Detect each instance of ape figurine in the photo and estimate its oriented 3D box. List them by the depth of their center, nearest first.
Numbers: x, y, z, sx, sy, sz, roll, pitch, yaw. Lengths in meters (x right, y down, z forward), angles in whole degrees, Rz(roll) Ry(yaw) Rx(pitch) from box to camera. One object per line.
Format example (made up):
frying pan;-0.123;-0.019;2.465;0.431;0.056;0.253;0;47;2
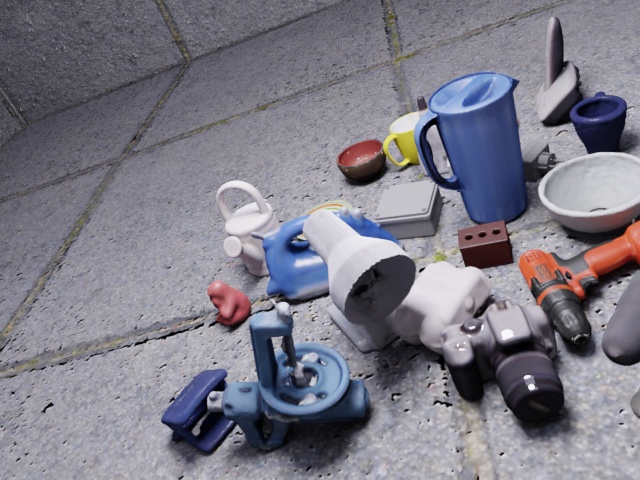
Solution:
ape figurine;-0.172;0.110;1.037;0.076;0.092;0.077;-22;33;5

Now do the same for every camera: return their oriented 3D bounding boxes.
camera;0.229;0.151;0.707;0.143;0.101;0.136;-19;33;10

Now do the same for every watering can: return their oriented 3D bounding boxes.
watering can;-0.132;-0.027;1.109;0.101;0.194;0.172;-22;33;5

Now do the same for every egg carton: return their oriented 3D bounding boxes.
egg carton;0.181;0.097;0.844;0.107;0.069;0.150;11;47;43

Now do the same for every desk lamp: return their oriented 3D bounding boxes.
desk lamp;0.056;0.064;0.839;0.118;0.214;0.202;-33;34;-12

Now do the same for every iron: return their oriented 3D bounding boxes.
iron;0.009;0.004;1.022;0.258;0.142;0.118;-20;33;8

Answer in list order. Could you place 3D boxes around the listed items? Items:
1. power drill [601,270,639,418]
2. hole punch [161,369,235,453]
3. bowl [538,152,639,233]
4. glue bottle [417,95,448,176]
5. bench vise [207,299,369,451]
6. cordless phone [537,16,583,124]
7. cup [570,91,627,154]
power drill;0.365;0.100;0.590;0.230;0.209;0.075;-43;37;-25
hole punch;-0.183;0.245;0.855;0.100;0.091;0.109;8;46;41
bowl;0.434;-0.063;0.897;0.167;0.075;0.167;-17;34;12
glue bottle;0.225;-0.212;1.154;0.078;0.173;0.037;-8;37;25
bench vise;-0.060;0.184;0.741;0.207;0.220;0.121;-26;33;-2
cordless phone;0.477;-0.344;1.162;0.094;0.185;0.147;-10;36;22
cup;0.505;-0.206;1.034;0.091;0.095;0.118;-3;39;30
